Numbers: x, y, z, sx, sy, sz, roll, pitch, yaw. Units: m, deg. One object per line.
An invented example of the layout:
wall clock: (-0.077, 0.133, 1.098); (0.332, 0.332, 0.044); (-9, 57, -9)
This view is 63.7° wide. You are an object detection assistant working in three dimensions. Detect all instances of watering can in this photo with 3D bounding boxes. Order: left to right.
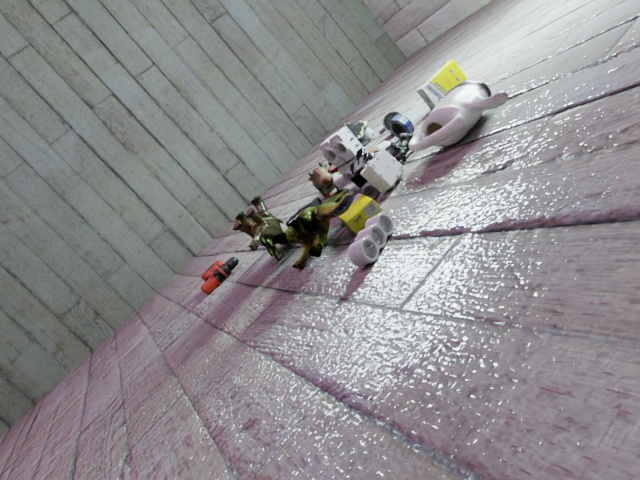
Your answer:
watering can: (0.361, -0.321, 1.284); (0.228, 0.103, 0.344); (-49, 14, -32)

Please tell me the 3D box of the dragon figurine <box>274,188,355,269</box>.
dragon figurine: (0.004, -0.069, 1.377); (0.403, 0.121, 0.248); (-37, 15, 41)

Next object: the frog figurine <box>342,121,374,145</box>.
frog figurine: (0.176, -0.459, 2.304); (0.137, 0.124, 0.158); (-25, -20, 10)
